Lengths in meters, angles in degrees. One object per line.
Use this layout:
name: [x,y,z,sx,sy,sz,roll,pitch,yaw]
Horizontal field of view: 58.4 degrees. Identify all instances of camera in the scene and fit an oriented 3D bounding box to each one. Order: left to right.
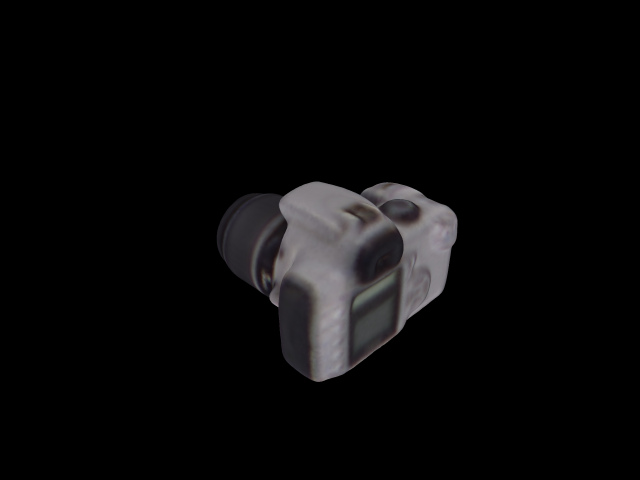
camera: [0.004,0.001,0.400,0.136,0.101,0.143,27,42,36]
